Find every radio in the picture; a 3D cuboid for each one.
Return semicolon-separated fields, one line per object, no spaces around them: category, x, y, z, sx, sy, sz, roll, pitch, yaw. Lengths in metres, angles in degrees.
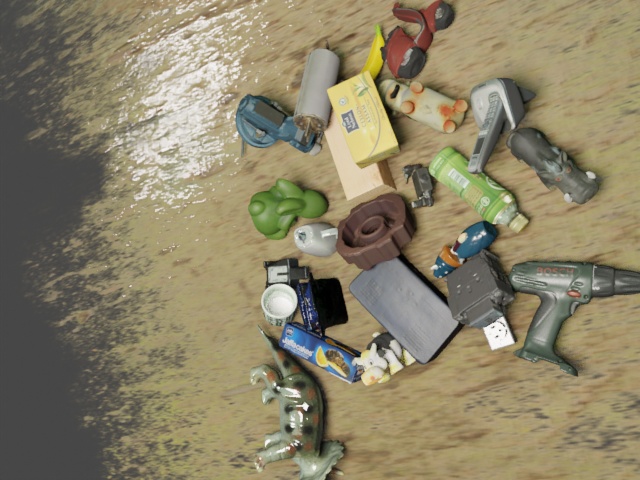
radio;0.183;0.134;1.124;0.230;0.073;0.131;45;105;21

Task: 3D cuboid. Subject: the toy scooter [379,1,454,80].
toy scooter;0.190;-0.446;1.165;0.135;0.075;0.184;38;100;24

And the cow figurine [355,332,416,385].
cow figurine;0.124;0.234;1.091;0.068;0.167;0.098;-40;71;25

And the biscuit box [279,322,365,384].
biscuit box;0.006;0.249;1.209;0.203;0.062;0.059;21;94;27

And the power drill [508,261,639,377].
power drill;0.450;0.136;0.971;0.232;0.086;0.207;12;87;30

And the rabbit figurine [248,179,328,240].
rabbit figurine;-0.071;-0.085;1.241;0.170;0.159;0.121;-10;71;11

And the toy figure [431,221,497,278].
toy figure;0.285;0.023;1.081;0.064;0.058;0.154;42;125;-5

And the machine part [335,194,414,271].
machine part;0.116;-0.018;1.133;0.179;0.056;0.179;-26;36;20

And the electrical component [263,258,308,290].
electrical component;-0.075;0.079;1.272;0.119;0.047;0.074;-10;82;26

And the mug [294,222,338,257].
mug;-0.002;-0.004;1.209;0.110;0.107;0.080;-11;83;28

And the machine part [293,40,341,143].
machine part;-0.005;-0.322;1.165;0.079;0.079;0.243;0;69;27

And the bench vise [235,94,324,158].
bench vise;-0.114;-0.263;1.271;0.241;0.223;0.128;5;83;57

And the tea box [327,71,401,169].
tea box;0.091;-0.243;1.098;0.098;0.068;0.169;-23;81;12

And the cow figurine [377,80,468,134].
cow figurine;0.209;-0.285;1.128;0.195;0.127;0.085;25;100;12

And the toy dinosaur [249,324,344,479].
toy dinosaur;-0.049;0.381;1.196;0.192;0.131;0.404;-8;79;8

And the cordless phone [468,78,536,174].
cordless phone;0.321;-0.210;1.038;0.089;0.147;0.184;22;92;-10

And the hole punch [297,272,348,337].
hole punch;-0.011;0.147;1.202;0.092;0.115;0.142;-16;78;33

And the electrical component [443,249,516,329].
electrical component;0.303;0.101;1.027;0.115;0.058;0.134;-47;32;32

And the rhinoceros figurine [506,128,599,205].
rhinoceros figurine;0.433;-0.142;0.996;0.073;0.112;0.190;-45;60;15

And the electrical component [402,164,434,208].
electrical component;0.208;-0.113;1.136;0.045;0.078;0.102;-13;85;2
